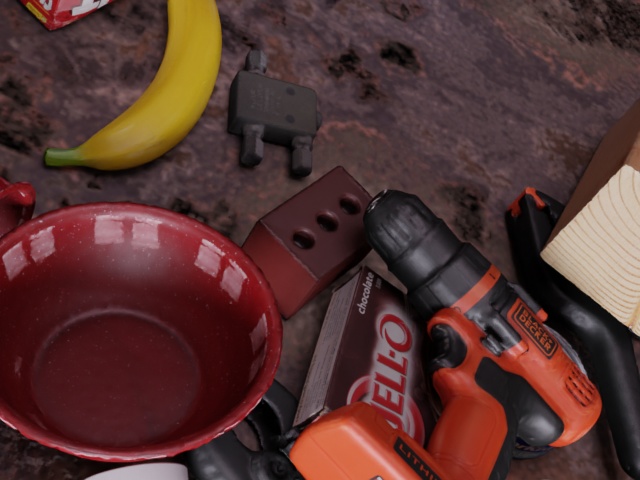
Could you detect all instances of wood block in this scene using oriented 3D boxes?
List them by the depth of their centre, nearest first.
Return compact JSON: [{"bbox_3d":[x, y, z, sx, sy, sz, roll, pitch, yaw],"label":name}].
[{"bbox_3d":[0.239,-0.037,0.746,0.090,0.091,0.205,39,38,2],"label":"wood block"}]

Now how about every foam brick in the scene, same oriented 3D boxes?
[{"bbox_3d":[-0.004,0.001,0.662,0.053,0.051,0.078,47,53,8],"label":"foam brick"}]

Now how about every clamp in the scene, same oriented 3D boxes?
[{"bbox_3d":[-0.020,0.135,0.582,0.120,0.039,0.171,9,54,-40],"label":"clamp"},{"bbox_3d":[0.197,0.055,0.730,0.210,0.036,0.164,48,48,10],"label":"clamp"}]

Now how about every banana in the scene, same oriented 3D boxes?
[{"bbox_3d":[-0.102,-0.108,0.694,0.069,0.037,0.197,31,52,-7],"label":"banana"}]

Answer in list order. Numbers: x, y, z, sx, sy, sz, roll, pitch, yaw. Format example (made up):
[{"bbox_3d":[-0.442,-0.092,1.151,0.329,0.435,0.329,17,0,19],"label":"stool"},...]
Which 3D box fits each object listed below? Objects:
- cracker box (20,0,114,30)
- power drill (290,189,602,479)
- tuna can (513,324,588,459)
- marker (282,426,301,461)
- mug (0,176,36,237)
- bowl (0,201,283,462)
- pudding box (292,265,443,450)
[{"bbox_3d":[-0.105,-0.245,0.665,0.072,0.214,0.164,48,53,6],"label":"cracker box"},{"bbox_3d":[0.062,0.074,0.575,0.184,0.057,0.187,46,43,-1],"label":"power drill"},{"bbox_3d":[0.127,0.094,0.677,0.086,0.034,0.086,12,56,-18],"label":"tuna can"},{"bbox_3d":[0.020,0.149,0.561,0.020,0.020,0.121,-33,84,-36],"label":"marker"},{"bbox_3d":[-0.215,-0.004,0.547,0.081,0.093,0.117,33,64,4],"label":"mug"},{"bbox_3d":[-0.103,0.055,0.549,0.162,0.055,0.162,8,47,-8],"label":"bowl"},{"bbox_3d":[0.039,0.084,0.621,0.090,0.039,0.113,36,41,-19],"label":"pudding box"}]
